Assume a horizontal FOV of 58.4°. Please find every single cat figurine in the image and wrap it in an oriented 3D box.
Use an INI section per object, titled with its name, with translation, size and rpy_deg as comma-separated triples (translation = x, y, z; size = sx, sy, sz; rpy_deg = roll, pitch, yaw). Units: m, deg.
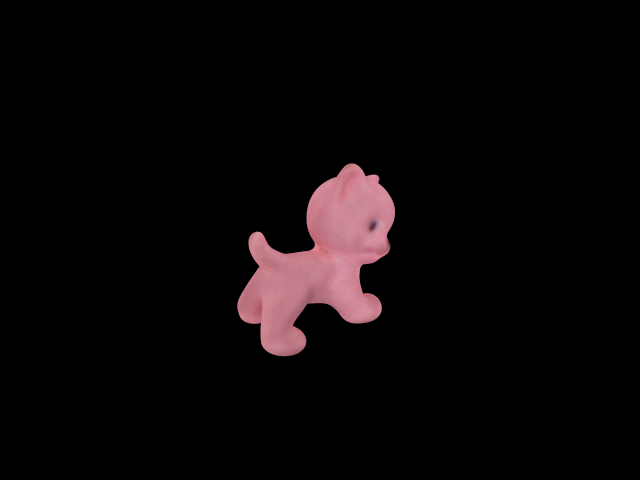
[cat figurine]
translation = 0.004, 0.001, 0.400
size = 0.128, 0.118, 0.067
rpy_deg = -19, 34, -31
